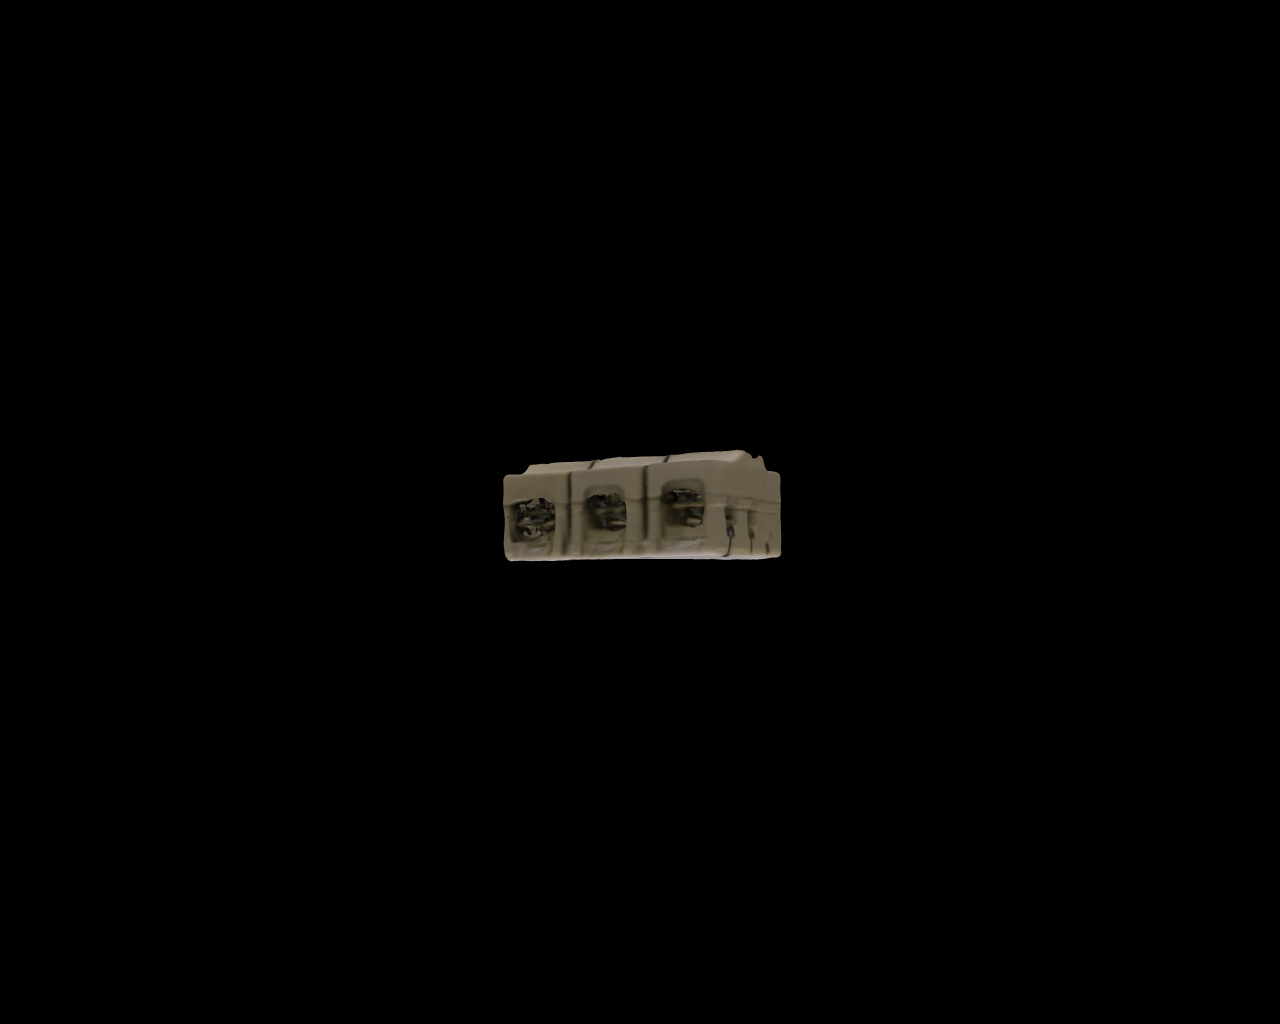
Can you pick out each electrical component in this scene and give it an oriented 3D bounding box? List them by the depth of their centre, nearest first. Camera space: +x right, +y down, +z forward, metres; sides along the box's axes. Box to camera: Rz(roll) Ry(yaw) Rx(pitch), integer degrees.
[{"bbox_3d":[0.001,-0.003,0.650,0.150,0.061,0.089,-2,-3,31],"label":"electrical component"}]
